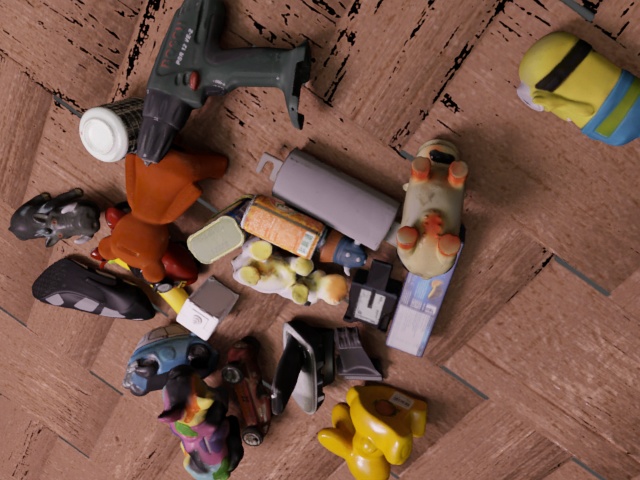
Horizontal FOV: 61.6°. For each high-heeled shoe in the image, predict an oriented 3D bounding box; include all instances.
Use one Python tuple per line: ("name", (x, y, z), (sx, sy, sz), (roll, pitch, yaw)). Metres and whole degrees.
("high-heeled shoe", (-0.416, 0.103, 0.987), (0.249, 0.086, 0.145), (-3, 148, 40))

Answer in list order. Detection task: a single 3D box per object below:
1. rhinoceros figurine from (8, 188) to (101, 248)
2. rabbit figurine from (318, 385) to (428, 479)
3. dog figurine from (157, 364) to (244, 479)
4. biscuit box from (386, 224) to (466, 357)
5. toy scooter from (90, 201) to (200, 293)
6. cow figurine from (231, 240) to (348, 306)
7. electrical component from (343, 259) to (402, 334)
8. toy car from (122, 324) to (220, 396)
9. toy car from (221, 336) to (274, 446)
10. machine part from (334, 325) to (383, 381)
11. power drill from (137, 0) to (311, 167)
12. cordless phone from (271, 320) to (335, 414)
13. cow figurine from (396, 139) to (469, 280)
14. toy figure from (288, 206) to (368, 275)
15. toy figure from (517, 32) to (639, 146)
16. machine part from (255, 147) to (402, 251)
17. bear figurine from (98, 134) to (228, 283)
("rhinoceros figurine", (-0.435, -0.036, 0.889), (0.191, 0.112, 0.073), (-1, 111, 27))
("rabbit figurine", (0.080, 0.332, 0.881), (0.163, 0.122, 0.173), (15, 118, 17))
("dog figurine", (-0.198, 0.304, 0.883), (0.108, 0.219, 0.191), (-18, 72, -10))
("biscuit box", (0.150, 0.066, 0.769), (0.059, 0.063, 0.202), (18, 117, 10))
("toy scooter", (-0.284, 0.023, 0.851), (0.184, 0.135, 0.075), (41, 119, -4))
("cow figurine", (-0.047, 0.058, 0.794), (0.167, 0.098, 0.068), (21, 76, -19))
("electrical component", (0.081, 0.075, 0.804), (0.075, 0.048, 0.119), (14, 117, 11))
("toy car", (-0.266, 0.202, 0.940), (0.103, 0.161, 0.109), (62, 141, 35))
("toy car", (-0.115, 0.263, 0.931), (0.053, 0.089, 0.201), (-6, 112, 16))
("machine part", (0.056, 0.186, 0.849), (0.084, 0.039, 0.138), (5, 141, 21))
("power drill", (-0.119, -0.194, 0.696), (0.207, 0.086, 0.232), (9, 85, 10))
("cordless phone", (-0.036, 0.225, 0.834), (0.089, 0.184, 0.146), (5, 114, 12))
("cow figurine", (0.141, -0.043, 0.661), (0.086, 0.195, 0.127), (8, 151, 9))
("toy figure", (-0.001, -0.003, 0.791), (0.154, 0.058, 0.064), (24, 130, 1))
("toy figure", (0.310, -0.164, 0.603), (0.180, 0.082, 0.089), (29, 100, 12))
("machine part", (0.023, -0.057, 0.747), (0.243, 0.079, 0.079), (29, 119, 5))
("bear figurine", (-0.232, -0.049, 0.786), (0.120, 0.132, 0.195), (23, 108, 6))
